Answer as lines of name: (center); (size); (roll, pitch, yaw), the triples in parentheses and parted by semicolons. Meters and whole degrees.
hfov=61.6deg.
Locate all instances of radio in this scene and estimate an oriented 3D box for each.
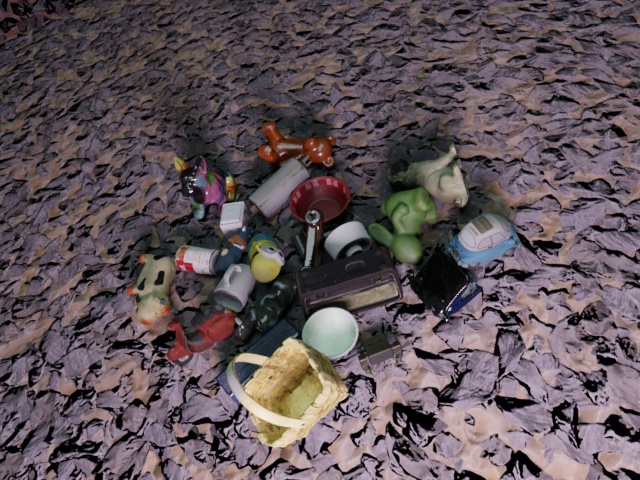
radio: (0.064, 0.103, 1.198); (0.230, 0.131, 0.073); (-18, 49, 1)

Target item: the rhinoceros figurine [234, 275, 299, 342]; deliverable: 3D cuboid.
rhinoceros figurine: (-0.120, 0.156, 1.243); (0.112, 0.073, 0.190); (27, 64, 29)

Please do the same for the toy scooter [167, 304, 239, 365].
toy scooter: (-0.274, 0.200, 1.211); (0.184, 0.135, 0.075); (-34, 51, -13)

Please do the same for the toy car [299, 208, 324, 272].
toy car: (-0.017, 0.024, 1.277); (0.053, 0.089, 0.202); (5, 75, 1)

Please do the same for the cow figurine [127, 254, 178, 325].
cow figurine: (-0.409, 0.123, 1.341); (0.127, 0.085, 0.195); (-6, 51, 18)

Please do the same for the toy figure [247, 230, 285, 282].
toy figure: (-0.136, 0.039, 1.311); (0.082, 0.089, 0.180); (7, 16, -19)

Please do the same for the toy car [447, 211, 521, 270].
toy car: (0.372, -0.010, 1.224); (0.162, 0.102, 0.109); (-22, 50, -5)

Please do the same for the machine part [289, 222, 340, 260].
machine part: (-0.003, -0.004, 1.351); (0.139, 0.039, 0.084); (-21, 62, -4)

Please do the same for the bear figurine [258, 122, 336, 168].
bear figurine: (-0.060, -0.262, 1.518); (0.196, 0.131, 0.120); (0, 67, 21)

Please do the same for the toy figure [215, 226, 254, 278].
toy figure: (-0.218, 0.026, 1.372); (0.058, 0.064, 0.154); (18, 54, 9)

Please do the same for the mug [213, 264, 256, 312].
mug: (-0.202, 0.101, 1.292); (0.081, 0.109, 0.107); (4, 41, 22)

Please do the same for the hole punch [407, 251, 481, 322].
hole punch: (0.277, 0.102, 1.185); (0.115, 0.092, 0.142); (-50, 54, 14)

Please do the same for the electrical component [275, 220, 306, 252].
electrical component: (-0.084, -0.011, 1.394); (0.063, 0.021, 0.094); (29, 66, 31)

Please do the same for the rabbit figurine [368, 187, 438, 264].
rabbit figurine: (0.197, -0.026, 1.277); (0.159, 0.121, 0.170); (-3, 68, 17)

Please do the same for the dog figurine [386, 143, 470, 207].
dog figurine: (0.271, -0.138, 1.365); (0.191, 0.121, 0.172); (-18, 46, 19)

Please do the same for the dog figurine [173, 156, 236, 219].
dog figurine: (-0.312, -0.164, 1.448); (0.109, 0.219, 0.191); (4, 55, 13)

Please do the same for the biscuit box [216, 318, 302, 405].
biscuit box: (-0.125, 0.262, 1.171); (0.203, 0.059, 0.063); (-40, 53, -15)

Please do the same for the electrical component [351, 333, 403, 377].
electrical component: (0.123, 0.242, 1.135); (0.102, 0.045, 0.078); (-23, 23, -7)

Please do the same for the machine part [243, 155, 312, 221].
machine part: (-0.110, -0.139, 1.450); (0.243, 0.079, 0.079); (-45, 55, -10)
